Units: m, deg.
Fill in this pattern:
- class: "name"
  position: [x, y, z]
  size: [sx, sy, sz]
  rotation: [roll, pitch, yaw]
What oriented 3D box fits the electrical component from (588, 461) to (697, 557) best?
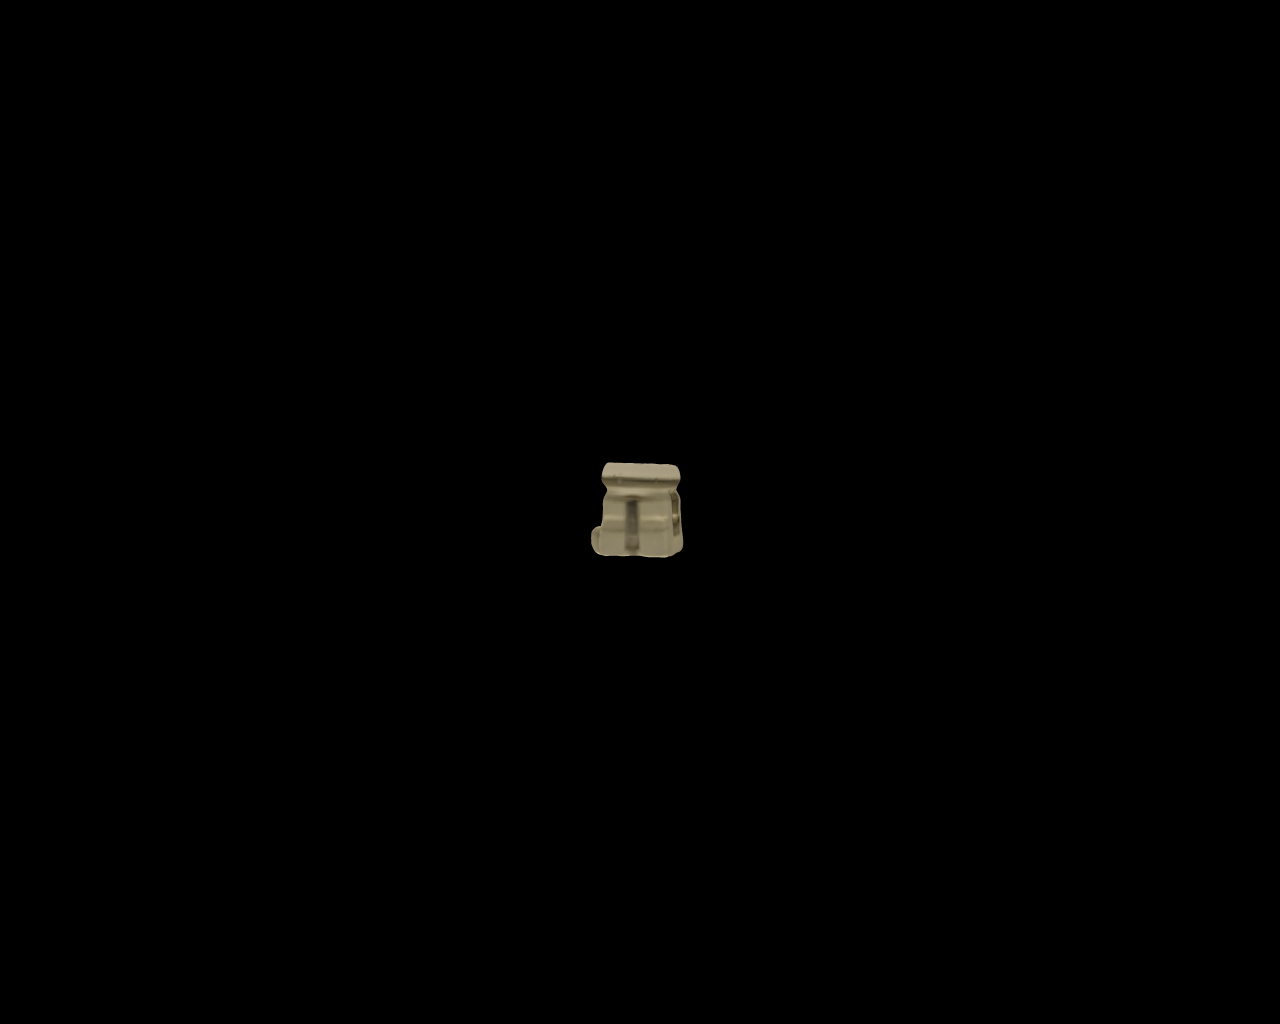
- class: "electrical component"
  position: [0.001, -0.003, 0.650]
  size: [0.066, 0.055, 0.048]
  rotation: [1, 4, 15]
